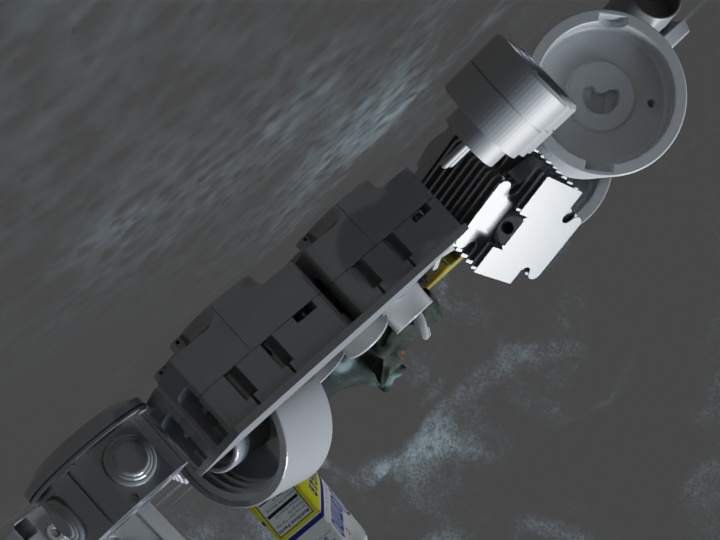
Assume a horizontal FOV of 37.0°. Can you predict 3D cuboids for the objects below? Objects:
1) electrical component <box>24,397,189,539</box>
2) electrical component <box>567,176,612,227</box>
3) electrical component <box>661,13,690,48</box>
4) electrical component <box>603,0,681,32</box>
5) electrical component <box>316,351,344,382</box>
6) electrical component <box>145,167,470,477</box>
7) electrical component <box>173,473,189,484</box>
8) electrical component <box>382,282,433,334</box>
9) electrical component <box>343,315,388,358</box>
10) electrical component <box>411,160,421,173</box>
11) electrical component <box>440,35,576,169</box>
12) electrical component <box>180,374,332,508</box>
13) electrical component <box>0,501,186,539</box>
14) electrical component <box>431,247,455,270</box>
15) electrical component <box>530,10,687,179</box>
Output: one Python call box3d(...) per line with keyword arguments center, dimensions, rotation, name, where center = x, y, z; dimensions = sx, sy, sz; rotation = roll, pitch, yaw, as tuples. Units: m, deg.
box3d(center=(-0.138, 0.112, 0.589), dimensions=(0.080, 0.051, 0.080), rotation=(-42, 176, -3), name="electrical component")
box3d(center=(0.120, -0.075, 0.773), dimensions=(0.108, 0.108, 0.060), rotation=(-42, -178, -5), name="electrical component")
box3d(center=(0.237, -0.202, 0.902), dimensions=(0.058, 0.057, 0.078), rotation=(-46, 175, 40), name="electrical component")
box3d(center=(0.218, -0.200, 0.826), dimensions=(0.079, 0.043, 0.077), rotation=(-41, 176, -24), name="electrical component")
box3d(center=(-0.065, 0.082, 0.914), dimensions=(0.099, 0.064, 0.099), rotation=(-43, 176, -4), name="electrical component")
box3d(center=(-0.035, 0.026, 0.625), dimensions=(0.186, 0.060, 0.105), rotation=(-41, 176, -29), name="electrical component")
box3d(center=(-0.140, 0.145, 0.963), dimensions=(0.100, 0.048, 0.099), rotation=(-41, 176, -16), name="electrical component")
box3d(center=(0.023, 0.012, 0.931), dimensions=(0.043, 0.077, 0.079), rotation=(-42, 176, -6), name="electrical component")
box3d(center=(-0.015, 0.033, 0.856), dimensions=(0.044, 0.065, 0.044), rotation=(-41, -166, 13), name="electrical component")
box3d(center=(0.043, -0.036, 0.761), dimensions=(0.078, 0.057, 0.058), rotation=(-46, 175, 36), name="electrical component")
box3d(center=(0.073, -0.082, 0.593), dimensions=(0.074, 0.052, 0.138), rotation=(-44, 176, 16), name="electrical component")
box3d(center=(-0.079, 0.102, 0.702), dimensions=(0.108, 0.108, 0.060), rotation=(-45, 170, 31), name="electrical component")
box3d(center=(-0.178, 0.198, 0.721), dimensions=(0.056, 0.109, 0.109), rotation=(-48, 174, 27), name="electrical component")
box3d(center=(0.046, -0.029, 0.883), dimensions=(0.064, 0.042, 0.081), rotation=(-29, 157, -21), name="electrical component")
box3d(center=(0.153, -0.111, 0.714), dimensions=(0.108, 0.108, 0.060), rotation=(-42, -178, -7), name="electrical component")
